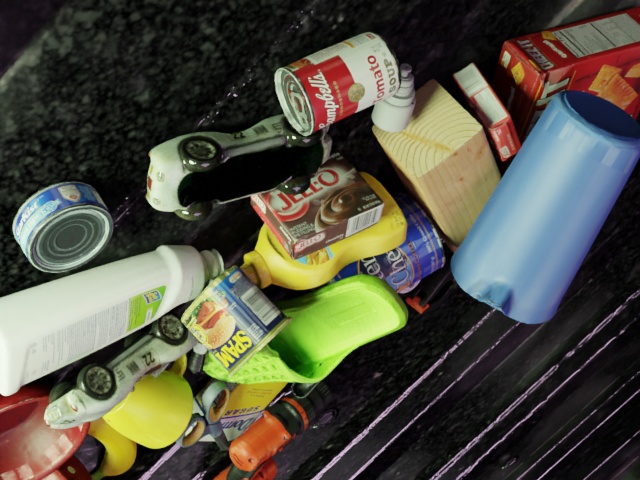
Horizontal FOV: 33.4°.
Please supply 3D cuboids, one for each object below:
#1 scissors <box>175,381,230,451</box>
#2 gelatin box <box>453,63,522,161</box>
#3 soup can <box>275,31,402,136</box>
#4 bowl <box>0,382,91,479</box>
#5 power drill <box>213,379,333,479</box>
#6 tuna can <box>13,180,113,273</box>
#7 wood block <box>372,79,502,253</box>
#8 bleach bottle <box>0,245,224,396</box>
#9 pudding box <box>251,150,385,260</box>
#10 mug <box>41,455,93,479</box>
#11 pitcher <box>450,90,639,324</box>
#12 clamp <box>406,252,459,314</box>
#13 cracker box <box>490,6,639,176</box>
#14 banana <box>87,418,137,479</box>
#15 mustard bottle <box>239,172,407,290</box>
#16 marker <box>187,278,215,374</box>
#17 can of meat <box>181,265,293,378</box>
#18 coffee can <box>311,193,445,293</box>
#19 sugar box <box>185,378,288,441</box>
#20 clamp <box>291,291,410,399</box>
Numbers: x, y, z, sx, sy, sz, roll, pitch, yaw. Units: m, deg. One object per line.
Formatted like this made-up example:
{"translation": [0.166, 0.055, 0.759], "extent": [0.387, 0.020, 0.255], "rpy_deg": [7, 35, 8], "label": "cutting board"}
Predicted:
{"translation": [-0.141, 0.240, 1.302], "extent": [0.096, 0.016, 0.202], "rpy_deg": [-41, 157, -32], "label": "scissors"}
{"translation": [0.183, -0.139, 1.170], "extent": [0.030, 0.089, 0.073], "rpy_deg": [-30, 149, 5], "label": "gelatin box"}
{"translation": [0.017, -0.150, 1.013], "extent": [0.102, 0.068, 0.068], "rpy_deg": [-26, 147, -19], "label": "soup can"}
{"translation": [-0.329, 0.201, 1.131], "extent": [0.162, 0.055, 0.162], "rpy_deg": [-26, 146, -19], "label": "bowl"}
{"translation": [-0.070, 0.279, 1.458], "extent": [0.184, 0.057, 0.188], "rpy_deg": [-32, 159, -40], "label": "power drill"}
{"translation": [-0.233, -0.011, 0.974], "extent": [0.086, 0.034, 0.086], "rpy_deg": [-26, 146, -19], "label": "tuna can"}
{"translation": [0.144, -0.076, 1.213], "extent": [0.090, 0.091, 0.206], "rpy_deg": [-38, 149, 0], "label": "wood block"}
{"translation": [-0.211, 0.066, 1.071], "extent": [0.250, 0.068, 0.103], "rpy_deg": [-21, 150, -31], "label": "bleach bottle"}
{"translation": [-0.004, -0.038, 1.115], "extent": [0.113, 0.090, 0.039], "rpy_deg": [-22, 146, -25], "label": "pudding box"}
{"translation": [-0.323, 0.282, 1.224], "extent": [0.081, 0.093, 0.117], "rpy_deg": [-45, 112, 2], "label": "mug"}
{"translation": [0.254, -0.042, 1.175], "extent": [0.144, 0.149, 0.243], "rpy_deg": [5, 127, -29], "label": "pitcher"}
{"translation": [0.178, 0.048, 1.434], "extent": [0.171, 0.039, 0.120], "rpy_deg": [-39, 148, -24], "label": "clamp"}
{"translation": [0.295, -0.172, 1.258], "extent": [0.213, 0.072, 0.164], "rpy_deg": [-19, 143, -27], "label": "cracker box"}
{"translation": [-0.255, 0.239, 1.271], "extent": [0.069, 0.037, 0.198], "rpy_deg": [-28, 147, -19], "label": "banana"}
{"translation": [-0.008, 0.002, 1.155], "extent": [0.191, 0.096, 0.058], "rpy_deg": [-27, 150, -17], "label": "mustard bottle"}
{"translation": [-0.128, 0.098, 1.203], "extent": [0.020, 0.020, 0.121], "rpy_deg": [-4, 120, -42], "label": "marker"}
{"translation": [-0.090, 0.084, 1.113], "extent": [0.057, 0.084, 0.102], "rpy_deg": [-42, 178, -40], "label": "can of meat"}
{"translation": [0.060, 0.022, 1.243], "extent": [0.140, 0.103, 0.103], "rpy_deg": [-30, 148, -14], "label": "coffee can"}
{"translation": [-0.094, 0.185, 1.355], "extent": [0.093, 0.048, 0.176], "rpy_deg": [13, 122, -52], "label": "sugar box"}
{"translation": [0.047, 0.112, 1.354], "extent": [0.209, 0.036, 0.165], "rpy_deg": [-39, 170, -43], "label": "clamp"}
